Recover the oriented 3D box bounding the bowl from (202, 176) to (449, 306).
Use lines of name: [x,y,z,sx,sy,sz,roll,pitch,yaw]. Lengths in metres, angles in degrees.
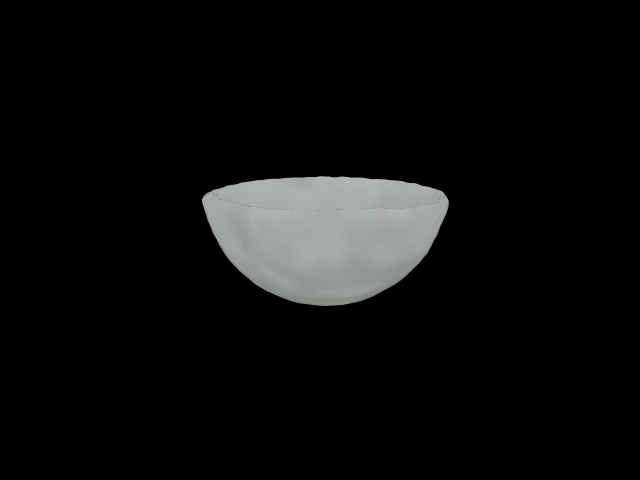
bowl: [0.004,0.001,0.400,0.167,0.075,0.167,0,13,0]
